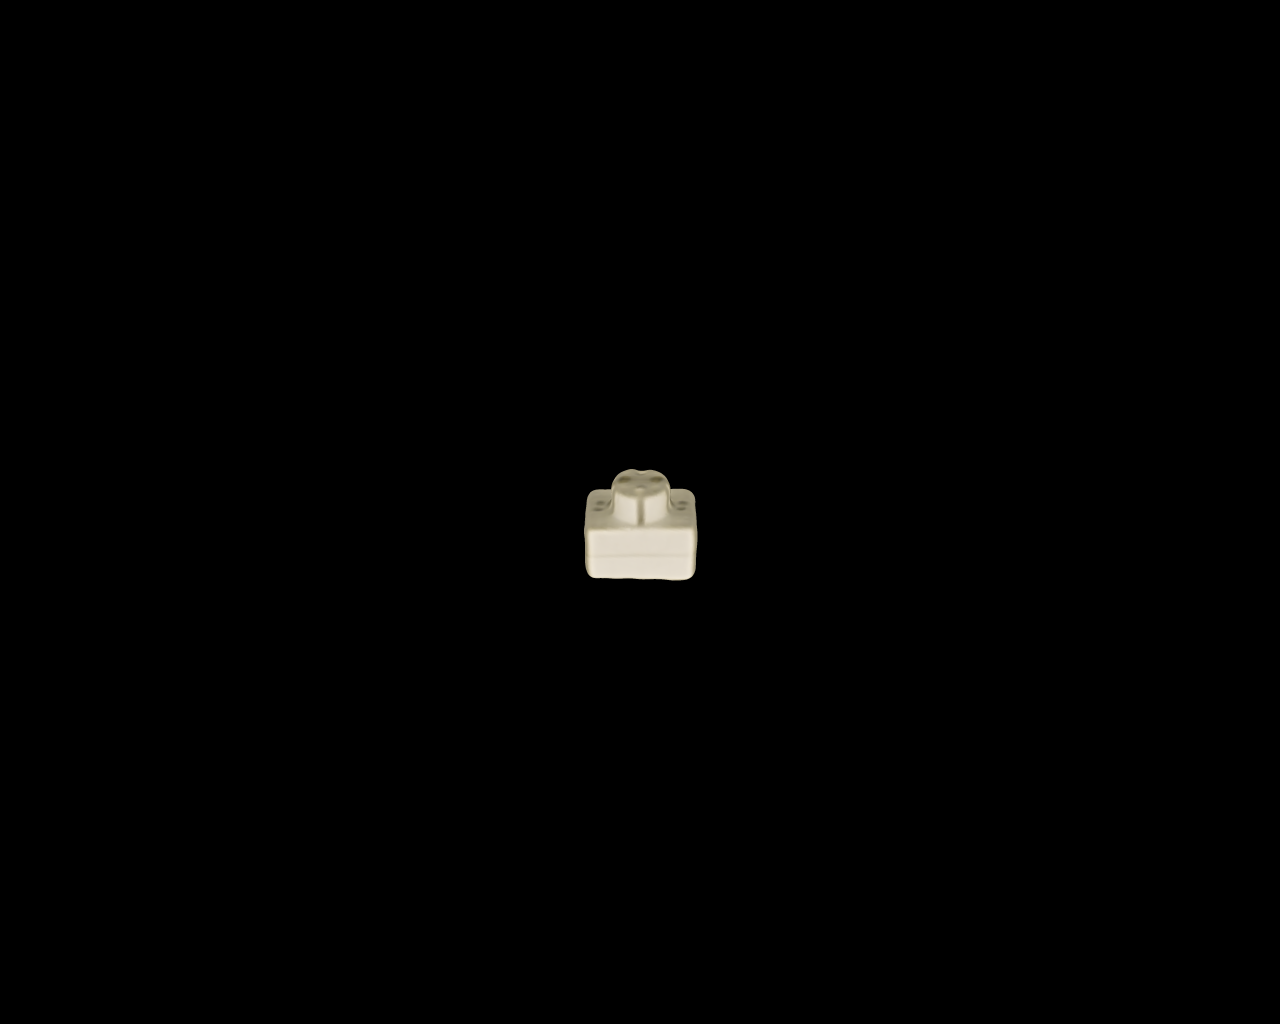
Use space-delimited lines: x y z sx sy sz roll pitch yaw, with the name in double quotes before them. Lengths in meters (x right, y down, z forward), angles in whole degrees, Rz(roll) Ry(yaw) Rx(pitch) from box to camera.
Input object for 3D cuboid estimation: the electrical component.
"electrical component" 0.001 -0.003 0.650 0.066 0.076 0.047 0 32 0
